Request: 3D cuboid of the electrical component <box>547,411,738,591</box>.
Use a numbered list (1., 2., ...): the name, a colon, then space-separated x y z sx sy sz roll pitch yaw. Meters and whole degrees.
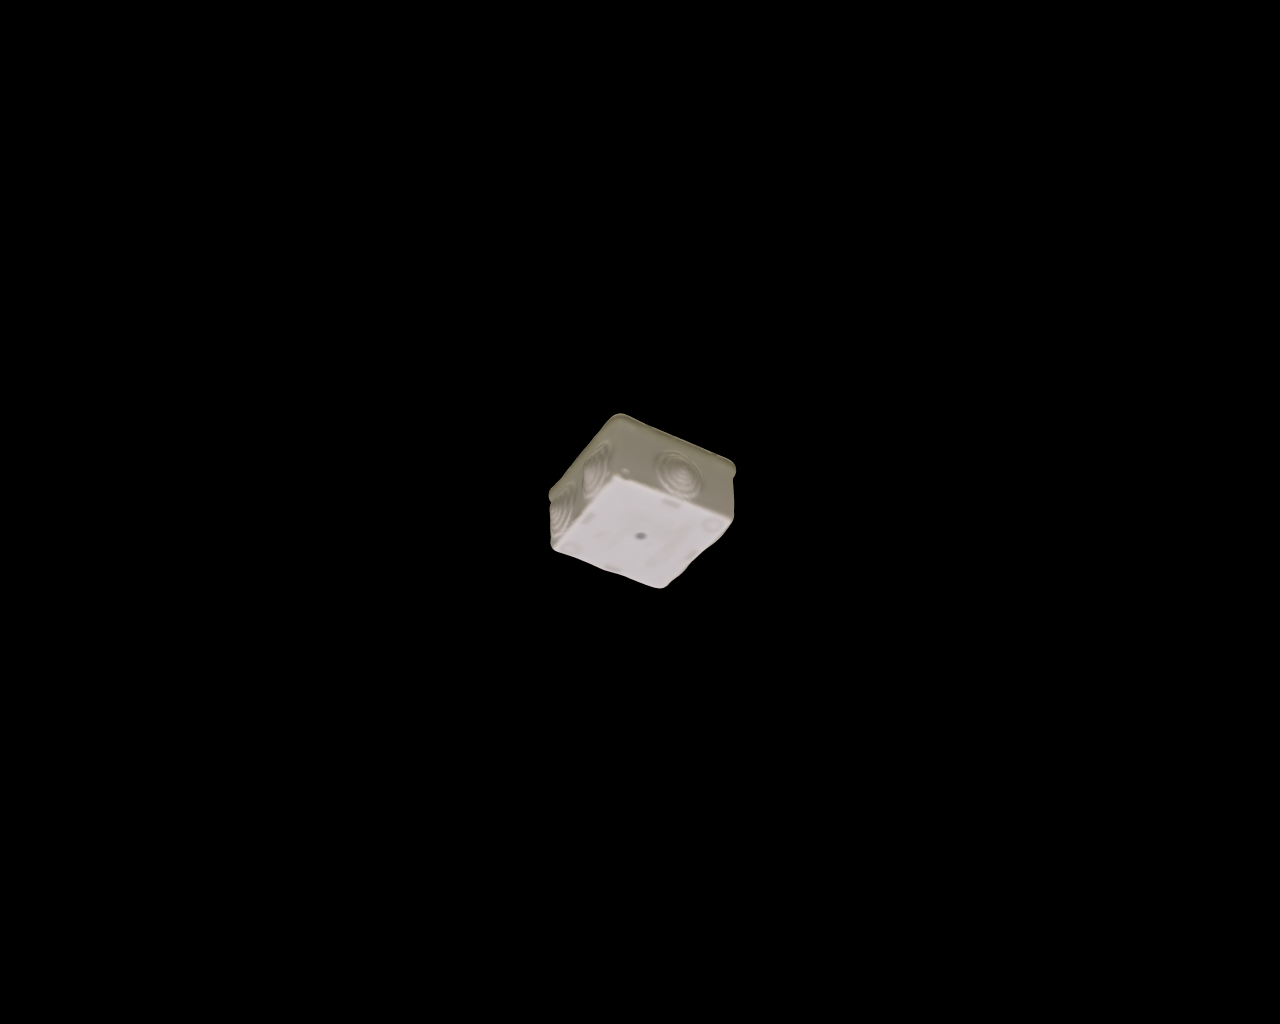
1. electrical component: 0.001 -0.003 0.650 0.100 0.048 0.099 22 -45 -24
